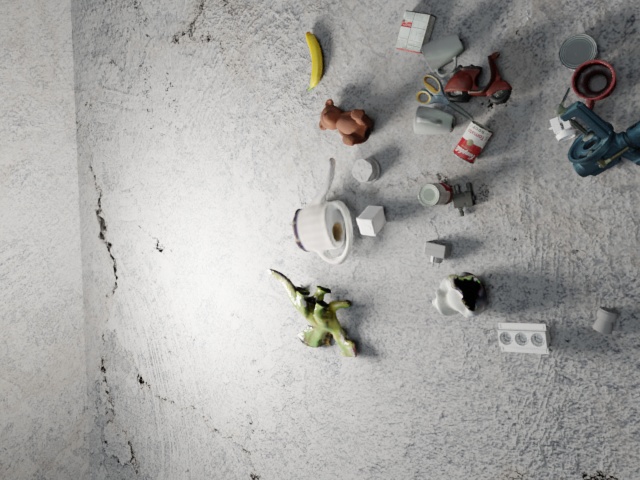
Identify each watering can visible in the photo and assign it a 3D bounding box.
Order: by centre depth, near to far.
[{"bbox_3d":[0.005,-0.087,1.721,0.223,0.104,0.348,-10,89,37],"label":"watering can"}]

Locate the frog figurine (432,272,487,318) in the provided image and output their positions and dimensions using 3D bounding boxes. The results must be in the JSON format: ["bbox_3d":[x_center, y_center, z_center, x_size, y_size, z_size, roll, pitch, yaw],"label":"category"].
[{"bbox_3d":[0.400,0.167,1.480,0.138,0.124,0.156,44,154,15],"label":"frog figurine"}]

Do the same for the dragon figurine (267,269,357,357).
[{"bbox_3d":[-0.034,0.273,1.781,0.413,0.123,0.238,26,119,26],"label":"dragon figurine"}]
